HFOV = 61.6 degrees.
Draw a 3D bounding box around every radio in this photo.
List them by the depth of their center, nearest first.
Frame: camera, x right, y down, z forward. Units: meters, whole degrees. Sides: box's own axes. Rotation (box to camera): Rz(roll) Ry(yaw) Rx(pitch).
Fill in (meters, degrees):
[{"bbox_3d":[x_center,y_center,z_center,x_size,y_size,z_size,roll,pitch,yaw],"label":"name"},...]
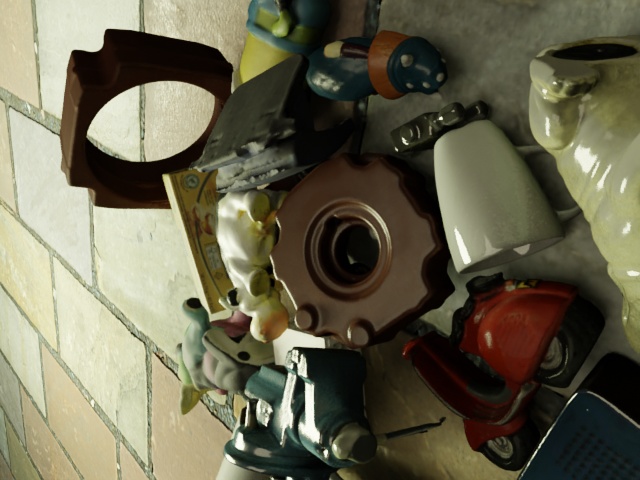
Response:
[{"bbox_3d":[0.215,0.215,0.403,0.131,0.073,0.229,36,127,34],"label":"radio"}]

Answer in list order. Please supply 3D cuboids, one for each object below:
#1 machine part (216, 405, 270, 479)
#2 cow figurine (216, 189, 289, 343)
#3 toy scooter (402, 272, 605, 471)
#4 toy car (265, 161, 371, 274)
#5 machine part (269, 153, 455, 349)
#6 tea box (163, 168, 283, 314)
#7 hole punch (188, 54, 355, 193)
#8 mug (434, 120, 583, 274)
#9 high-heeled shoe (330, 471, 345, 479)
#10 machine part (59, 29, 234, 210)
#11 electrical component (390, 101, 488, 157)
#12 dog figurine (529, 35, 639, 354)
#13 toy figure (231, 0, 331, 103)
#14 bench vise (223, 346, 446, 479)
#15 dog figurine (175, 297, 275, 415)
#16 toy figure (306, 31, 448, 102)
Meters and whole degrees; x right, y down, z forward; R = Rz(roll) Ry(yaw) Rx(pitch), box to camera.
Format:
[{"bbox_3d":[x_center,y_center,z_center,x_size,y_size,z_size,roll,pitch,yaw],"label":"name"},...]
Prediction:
[{"bbox_3d":[-0.093,0.303,0.750,0.079,0.079,0.243,43,127,31],"label":"machine part"},{"bbox_3d":[-0.076,0.023,0.579,0.098,0.068,0.167,14,108,42],"label":"cow figurine"},{"bbox_3d":[0.137,0.095,0.447,0.135,0.075,0.183,32,126,30],"label":"toy scooter"},{"bbox_3d":[-0.001,-0.002,0.585,0.089,0.053,0.202,-39,69,41],"label":"toy car"},{"bbox_3d":[0.035,0.009,0.487,0.180,0.056,0.179,-1,88,33],"label":"machine part"},{"bbox_3d":[-0.116,-0.009,0.643,0.068,0.098,0.169,-165,61,-68],"label":"tea box"},{"bbox_3d":[-0.041,-0.091,0.502,0.142,0.116,0.092,-9,137,39],"label":"hole punch"},{"bbox_3d":[0.139,-0.040,0.412,0.110,0.080,0.107,-25,75,23],"label":"mug"},{"bbox_3d":[0.042,0.275,0.597,0.249,0.145,0.086,-10,113,31],"label":"high-heeled shoe"},{"bbox_3d":[-0.196,-0.136,0.642,0.087,0.201,0.200,59,137,34],"label":"machine part"},{"bbox_3d":[0.092,-0.091,0.454,0.094,0.063,0.021,-21,86,49],"label":"electrical component"},{"bbox_3d":[0.198,-0.023,0.347,0.172,0.121,0.190,-110,10,-58],"label":"dog figurine"},{"bbox_3d":[-0.038,-0.196,0.552,0.089,0.082,0.180,46,128,28],"label":"toy figure"},{"bbox_3d":[-0.016,0.219,0.504,0.224,0.129,0.240,-1,80,51],"label":"bench vise"},{"bbox_3d":[-0.131,0.178,0.739,0.192,0.108,0.219,42,133,28],"label":"dog figurine"},{"bbox_3d":[0.050,-0.155,0.481,0.155,0.064,0.057,14,101,45],"label":"toy figure"}]
